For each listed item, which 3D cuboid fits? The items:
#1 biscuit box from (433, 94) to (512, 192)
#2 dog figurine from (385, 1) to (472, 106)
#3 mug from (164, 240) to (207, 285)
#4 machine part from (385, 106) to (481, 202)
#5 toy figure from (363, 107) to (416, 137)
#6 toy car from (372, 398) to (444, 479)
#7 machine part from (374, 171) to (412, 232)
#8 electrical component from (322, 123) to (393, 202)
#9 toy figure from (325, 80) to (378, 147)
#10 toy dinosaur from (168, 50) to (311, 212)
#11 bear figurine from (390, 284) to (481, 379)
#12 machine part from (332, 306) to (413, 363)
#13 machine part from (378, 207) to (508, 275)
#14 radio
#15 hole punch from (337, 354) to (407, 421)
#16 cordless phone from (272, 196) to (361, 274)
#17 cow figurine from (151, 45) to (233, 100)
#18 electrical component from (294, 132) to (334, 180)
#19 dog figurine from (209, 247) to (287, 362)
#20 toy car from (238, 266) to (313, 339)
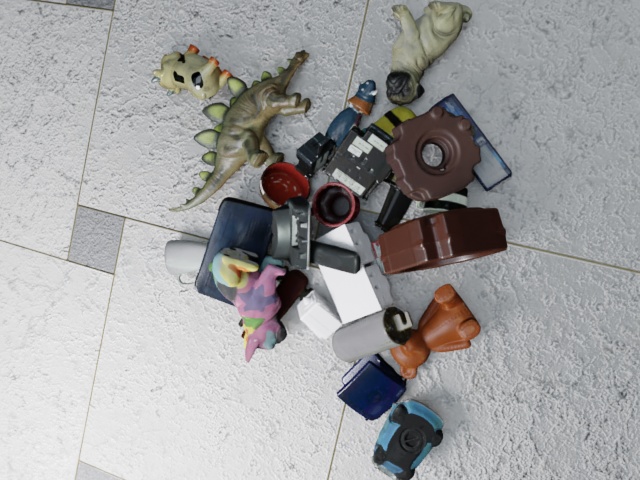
[{"bbox_3d":[0.300,-0.194,1.076,0.059,0.063,0.202,-36,80,15],"label":"biscuit box"},{"bbox_3d":[0.218,-0.374,1.091,0.173,0.121,0.190,1,105,20],"label":"dog figurine"},{"bbox_3d":[-0.298,0.049,1.254,0.107,0.081,0.109,-6,87,6],"label":"mug"},{"bbox_3d":[0.213,-0.159,1.008,0.179,0.056,0.179,0,90,-8],"label":"machine part"},{"bbox_3d":[0.122,-0.209,1.121,0.180,0.082,0.089,-25,85,18],"label":"toy figure"},{"bbox_3d":[0.175,0.402,1.099,0.109,0.103,0.161,31,89,4],"label":"toy car"},{"bbox_3d":[0.160,-0.082,1.134,0.084,0.039,0.138,21,95,7],"label":"machine part"},{"bbox_3d":[0.087,-0.161,1.067,0.115,0.058,0.134,36,110,-7],"label":"electrical component"},{"bbox_3d":[0.071,-0.271,1.149,0.064,0.058,0.154,38,96,7],"label":"toy figure"},{"bbox_3d":[-0.173,-0.233,1.204,0.199,0.105,0.471,33,91,22],"label":"toy dinosaur"},{"bbox_3d":[0.215,0.188,1.076,0.196,0.131,0.120,-32,67,9],"label":"bear figurine"},{"bbox_3d":[0.102,0.196,1.095,0.243,0.079,0.079,-32,80,46],"label":"machine part"},{"bbox_3d":[0.229,0.002,1.012,0.201,0.201,0.087,-8,81,-28],"label":"machine part"},{"bbox_3d":[-0.188,0.025,1.198,0.131,0.073,0.229,18,95,-11],"label":"radio"},{"bbox_3d":[0.109,0.311,1.130,0.116,0.092,0.142,43,98,8],"label":"hole punch"},{"bbox_3d":[-0.002,-0.004,1.087,0.184,0.089,0.146,13,112,28],"label":"cordless phone"},{"bbox_3d":[-0.304,-0.378,1.237,0.195,0.085,0.127,37,87,35],"label":"cow figurine"},{"bbox_3d":[-0.011,-0.186,1.133,0.048,0.119,0.075,42,71,12],"label":"electrical component"},{"bbox_3d":[-0.153,0.139,1.130,0.191,0.108,0.219,12,98,-16],"label":"dog figurine"},{"bbox_3d":[-0.100,0.151,1.208,0.089,0.053,0.202,38,97,3],"label":"toy car"}]
